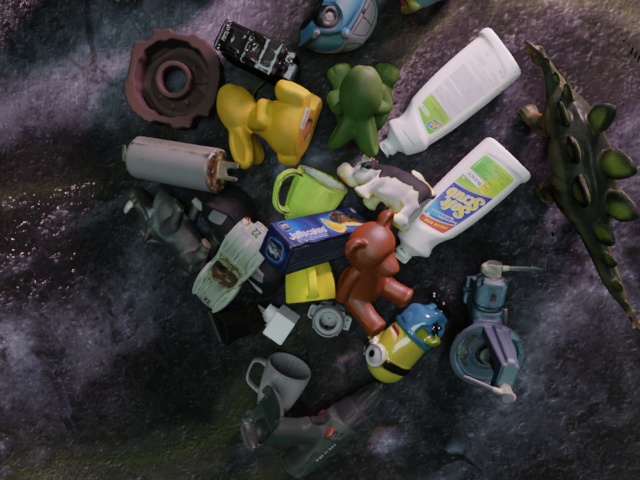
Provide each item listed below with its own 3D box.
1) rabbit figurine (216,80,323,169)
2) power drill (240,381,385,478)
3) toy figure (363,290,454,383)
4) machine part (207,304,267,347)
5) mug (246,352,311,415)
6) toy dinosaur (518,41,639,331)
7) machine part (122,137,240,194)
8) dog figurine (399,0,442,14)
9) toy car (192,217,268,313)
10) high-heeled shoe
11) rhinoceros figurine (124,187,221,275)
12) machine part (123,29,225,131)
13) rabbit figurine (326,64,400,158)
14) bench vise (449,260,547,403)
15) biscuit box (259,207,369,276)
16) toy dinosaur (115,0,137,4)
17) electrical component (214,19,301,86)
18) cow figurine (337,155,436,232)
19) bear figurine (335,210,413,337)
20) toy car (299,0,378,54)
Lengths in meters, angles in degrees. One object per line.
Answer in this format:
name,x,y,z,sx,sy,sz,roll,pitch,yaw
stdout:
rabbit figurine,-0.099,-0.203,0.920,0.173,0.122,0.162,22,110,8
power drill,-0.020,0.310,0.930,0.232,0.207,0.086,-52,45,15
toy figure,0.155,0.174,0.937,0.180,0.082,0.089,-41,90,5
machine part,-0.153,0.146,0.956,0.139,0.039,0.084,-13,90,45
mug,-0.084,0.265,0.969,0.110,0.081,0.107,21,105,0
toy dinosaur,0.406,-0.090,0.830,0.105,0.198,0.471,-20,91,10
machine part,-0.246,-0.130,0.929,0.243,0.079,0.079,11,96,20
dog figurine,0.140,-0.474,0.836,0.108,0.192,0.219,-22,108,13
toy car,-0.147,0.044,0.901,0.073,0.056,0.201,42,123,2
high-heeled shoe,-0.159,-0.005,0.972,0.249,0.086,0.145,35,130,19
rhinoceros figurine,-0.268,-0.024,0.968,0.112,0.073,0.190,-41,92,18
machine part,-0.253,-0.279,0.947,0.179,0.056,0.179,0,95,4
rabbit figurine,0.057,-0.219,0.864,0.121,0.170,0.159,12,96,5
bench vise,0.277,0.156,0.854,0.129,0.241,0.223,15,112,0
biscuit box,-0.002,-0.003,0.872,0.059,0.202,0.062,44,125,26
toy dinosaur,-0.232,-0.481,0.901,0.405,0.131,0.192,11,108,0
electrical component,-0.097,-0.305,0.900,0.134,0.115,0.058,27,99,4
cow figurine,0.109,-0.096,0.906,0.167,0.068,0.098,42,92,23
bear figurine,0.094,0.052,0.872,0.132,0.195,0.120,42,61,13
toy car,0.041,-0.370,0.895,0.103,0.109,0.161,33,86,-21
